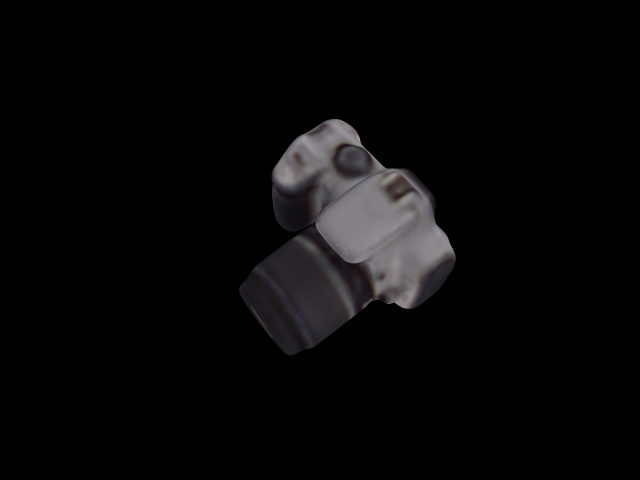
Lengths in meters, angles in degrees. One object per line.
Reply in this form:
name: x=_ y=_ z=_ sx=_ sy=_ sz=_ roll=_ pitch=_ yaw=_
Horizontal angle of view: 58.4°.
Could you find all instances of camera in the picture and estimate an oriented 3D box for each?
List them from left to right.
camera: x=0.004 y=0.001 z=0.400 sx=0.137 sy=0.101 sz=0.143 roll=-36 pitch=71 yaw=-15
